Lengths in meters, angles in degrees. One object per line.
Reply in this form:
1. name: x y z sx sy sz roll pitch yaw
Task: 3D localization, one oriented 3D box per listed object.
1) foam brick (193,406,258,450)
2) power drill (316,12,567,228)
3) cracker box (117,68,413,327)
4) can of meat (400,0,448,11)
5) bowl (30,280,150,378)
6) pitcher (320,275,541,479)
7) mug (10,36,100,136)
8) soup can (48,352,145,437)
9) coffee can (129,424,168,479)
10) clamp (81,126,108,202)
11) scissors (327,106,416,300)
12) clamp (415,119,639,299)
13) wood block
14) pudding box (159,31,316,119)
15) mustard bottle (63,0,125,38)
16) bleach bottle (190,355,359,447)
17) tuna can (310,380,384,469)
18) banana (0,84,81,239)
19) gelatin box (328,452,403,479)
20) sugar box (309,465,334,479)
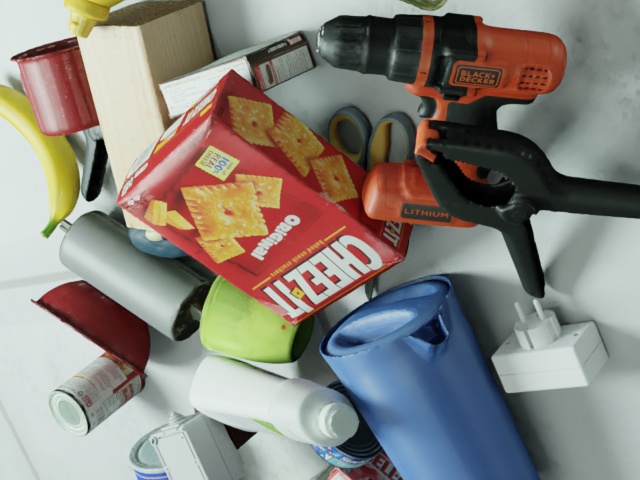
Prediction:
1. foam brick: -0.093 0.187 1.181 0.051 0.078 0.053 7 120 36
2. power drill: 0.081 -0.093 0.833 0.184 0.057 0.188 7 140 -2
3. cracker box: -0.049 -0.028 0.945 0.213 0.072 0.164 37 136 -20
4. can of meat: 0.075 -0.222 0.803 0.102 0.083 0.057 27 129 23
5. bowl: -0.252 0.093 1.234 0.162 0.055 0.162 32 169 7
6. pitcher: 0.107 0.164 0.988 0.145 0.149 0.243 -23 104 21
7. mug: -0.257 -0.153 1.060 0.117 0.093 0.081 2 115 38
8. soup can: -0.272 0.185 1.301 0.069 0.102 0.068 19 126 28
9. coffee can: -0.159 0.303 1.283 0.103 0.102 0.140 1 116 38
10. clamp: -0.231 -0.114 1.136 0.120 0.039 0.171 -10 103 31
11. scissors: 0.035 -0.040 0.990 0.096 0.016 0.202 34 132 19
12. clamp: 0.165 -0.035 0.821 0.209 0.036 0.165 34 136 -28
13. wood block: -0.153 -0.120 1.036 0.090 0.090 0.206 8 120 35
14. pudding box: -0.075 -0.147 0.959 0.114 0.089 0.039 -11 106 40
15. mustard bottle: -0.184 -0.271 0.940 0.096 0.058 0.192 26 102 24
16. bleach bottle: -0.033 0.160 1.022 0.102 0.068 0.251 25 168 -27
17. tuna can: 0.028 0.187 1.081 0.086 0.086 0.034 48 136 5
18. banana: -0.315 -0.102 1.189 0.198 0.069 0.037 63 161 12
19. gelatin box: 0.062 0.251 1.101 0.089 0.073 0.030 45 133 8
20. sugar box: -0.013 0.334 1.228 0.093 0.048 0.176 49 135 4
